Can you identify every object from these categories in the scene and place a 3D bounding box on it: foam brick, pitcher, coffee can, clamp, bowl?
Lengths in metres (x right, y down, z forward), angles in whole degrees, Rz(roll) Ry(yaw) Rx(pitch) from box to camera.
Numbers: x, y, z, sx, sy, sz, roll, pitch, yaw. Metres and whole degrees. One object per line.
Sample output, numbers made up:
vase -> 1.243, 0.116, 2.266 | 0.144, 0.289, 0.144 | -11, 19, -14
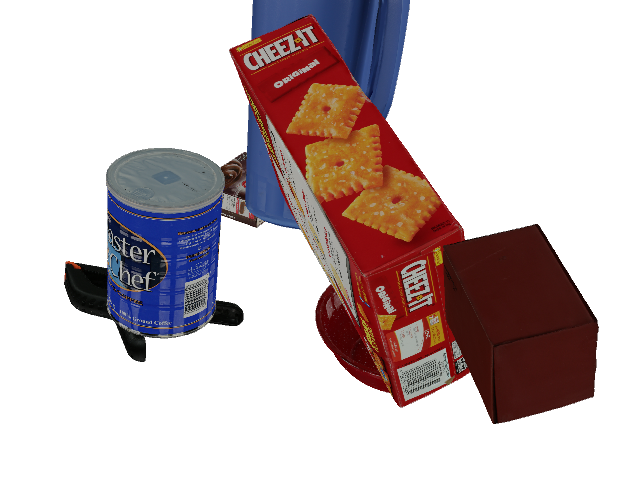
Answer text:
foam brick -> 0.094, 0.038, 0.514 | 0.051, 0.053, 0.078 | -12, 39, -5
pitcher -> 0.004, -0.133, 0.903 | 0.145, 0.243, 0.149 | 9, 15, 11
coffee can -> -0.141, 0.002, 0.961 | 0.102, 0.140, 0.103 | 5, 33, -3
clamp -> -0.211, 0.071, 1.163 | 0.210, 0.036, 0.164 | 19, 21, 25
bowl -> 0.074, 0.092, 1.000 | 0.162, 0.055, 0.162 | 2, 37, -2

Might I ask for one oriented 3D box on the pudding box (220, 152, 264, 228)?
pudding box -> -0.086, -0.064, 1.321 | 0.090, 0.039, 0.113 | 18, 35, 23

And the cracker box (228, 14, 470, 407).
cracker box -> 0.025, -0.021, 0.707 | 0.072, 0.214, 0.164 | -25, -37, -5
